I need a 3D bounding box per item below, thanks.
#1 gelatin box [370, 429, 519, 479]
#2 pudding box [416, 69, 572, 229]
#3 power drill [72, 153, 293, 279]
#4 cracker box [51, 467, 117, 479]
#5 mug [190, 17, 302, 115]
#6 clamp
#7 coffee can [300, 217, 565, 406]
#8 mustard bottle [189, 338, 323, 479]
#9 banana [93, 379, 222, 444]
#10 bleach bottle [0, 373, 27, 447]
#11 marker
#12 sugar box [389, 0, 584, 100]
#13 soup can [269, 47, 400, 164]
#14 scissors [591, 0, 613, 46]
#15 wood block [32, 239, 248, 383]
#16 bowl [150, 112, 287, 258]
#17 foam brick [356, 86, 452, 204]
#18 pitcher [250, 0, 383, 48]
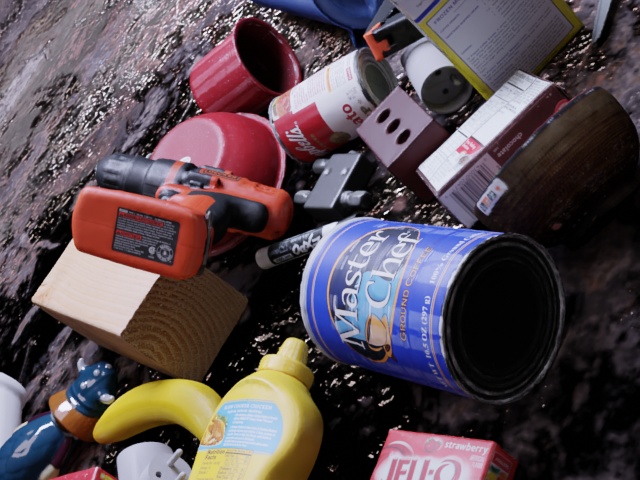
[{"bbox_3d":[0.066,0.153,0.634,0.089,0.030,0.073,-3,54,50],"label":"gelatin box"},{"bbox_3d":[0.125,-0.068,0.760,0.113,0.039,0.090,-43,13,8],"label":"pudding box"},{"bbox_3d":[-0.129,-0.028,0.880,0.187,0.184,0.057,-43,-36,-70],"label":"power drill"},{"bbox_3d":[-0.227,0.296,0.816,0.164,0.072,0.213,-21,41,37],"label":"cracker box"},{"bbox_3d":[-0.073,-0.171,1.101,0.082,0.093,0.117,-30,6,37],"label":"mug"},{"bbox_3d":[0.124,-0.226,0.913,0.209,0.036,0.165,-45,29,-23],"label":"clamp"},{"bbox_3d":[0.068,0.041,0.679,0.141,0.102,0.102,8,63,54],"label":"coffee can"},{"bbox_3d":[-0.047,0.155,0.746,0.096,0.058,0.191,-10,50,44],"label":"mustard bottle"},{"bbox_3d":[-0.127,0.146,0.876,0.198,0.037,0.069,0,57,51],"label":"banana"},{"bbox_3d":[-0.326,0.241,1.005,0.103,0.068,0.251,-43,35,15],"label":"bleach bottle"},{"bbox_3d":[-0.006,0.001,0.892,0.121,0.020,0.020,-20,43,39],"label":"marker"},{"bbox_3d":[0.109,-0.186,0.791,0.093,0.176,0.048,-46,33,8],"label":"sugar box"},{"bbox_3d":[0.014,-0.118,0.944,0.102,0.068,0.068,-26,39,33],"label":"soup can"},{"bbox_3d":[0.249,-0.237,0.821,0.096,0.016,0.201,-25,40,36],"label":"scissors"},{"bbox_3d":[-0.169,0.056,0.972,0.206,0.090,0.090,9,64,55],"label":"wood block"},{"bbox_3d":[-0.113,-0.064,1.020,0.162,0.055,0.162,-17,56,27],"label":"bowl"},{"bbox_3d":[0.073,-0.075,0.841,0.053,0.051,0.078,-46,32,8],"label":"foam brick"},{"bbox_3d":[-0.005,-0.298,1.090,0.149,0.144,0.243,-56,29,-3],"label":"pitcher"}]
